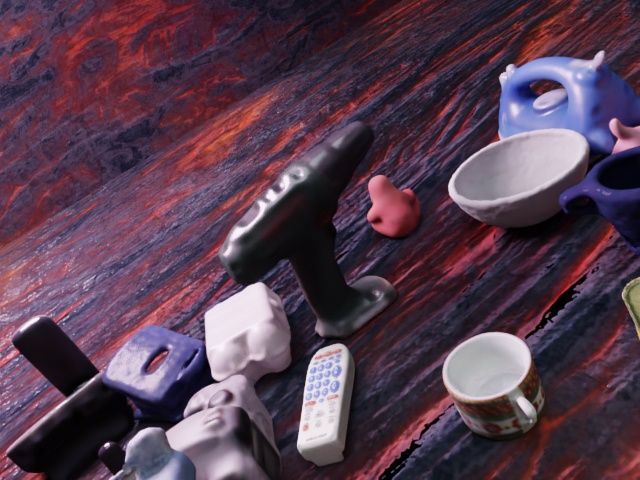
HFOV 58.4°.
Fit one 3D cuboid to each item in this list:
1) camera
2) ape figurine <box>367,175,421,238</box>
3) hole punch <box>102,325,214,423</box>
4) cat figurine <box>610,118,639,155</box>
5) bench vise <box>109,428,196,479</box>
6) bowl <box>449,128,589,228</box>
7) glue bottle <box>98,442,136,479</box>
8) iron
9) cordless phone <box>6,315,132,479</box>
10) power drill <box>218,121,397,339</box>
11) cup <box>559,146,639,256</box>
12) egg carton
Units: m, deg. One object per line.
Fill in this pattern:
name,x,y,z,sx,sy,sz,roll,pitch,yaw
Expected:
camera,-0.116,0.210,0.544,0.137,0.101,0.143,-28,25,2
ape figurine,0.100,-0.053,0.820,0.077,0.092,0.076,-24,26,11
hole punch,-0.199,0.165,0.727,0.100,0.091,0.109,-10,31,35
cat figurine,0.388,-0.143,0.656,0.128,0.118,0.067,-30,25,-1
bench vise,-0.026,0.207,0.313,0.122,0.220,0.206,-40,27,-22
bowl,0.250,-0.065,0.705,0.167,0.075,0.167,-23,26,12
glue bottle,-0.114,0.215,0.445,0.078,0.173,0.037,-26,25,6
iron,0.316,-0.192,0.794,0.119,0.142,0.257,-35,26,-12
cordless phone,-0.338,0.193,0.707,0.148,0.185,0.093,-43,28,-26
power drill,0.006,0.002,0.676,0.230,0.209,0.075,-36,26,-14
cup,0.302,-0.027,0.555,0.117,0.095,0.092,-18,27,23
egg carton,-0.090,0.119,0.724,0.107,0.069,0.150,-30,25,-1
